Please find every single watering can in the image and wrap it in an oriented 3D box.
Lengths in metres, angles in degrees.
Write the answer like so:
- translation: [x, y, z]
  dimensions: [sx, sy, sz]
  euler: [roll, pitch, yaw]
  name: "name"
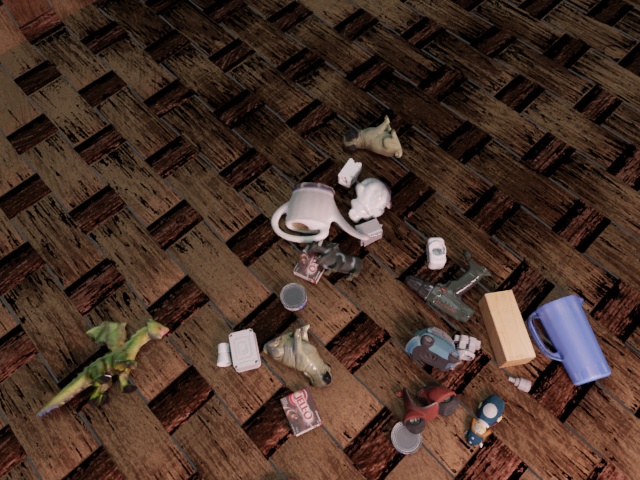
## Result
- translation: [0.005, -0.089, 1.759]
  dimensions: [0.347, 0.102, 0.229]
  euler: [3, 62, 14]
  name: "watering can"

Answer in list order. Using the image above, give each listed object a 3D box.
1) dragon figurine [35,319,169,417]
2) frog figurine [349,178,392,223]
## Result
- translation: [-0.666, 0.360, 1.580]
  dimensions: [0.411, 0.119, 0.248]
  euler: [-19, 46, -9]
  name: "dragon figurine"
- translation: [0.163, -0.137, 1.780]
  dimensions: [0.161, 0.121, 0.138]
  euler: [-28, 84, -24]
  name: "frog figurine"
